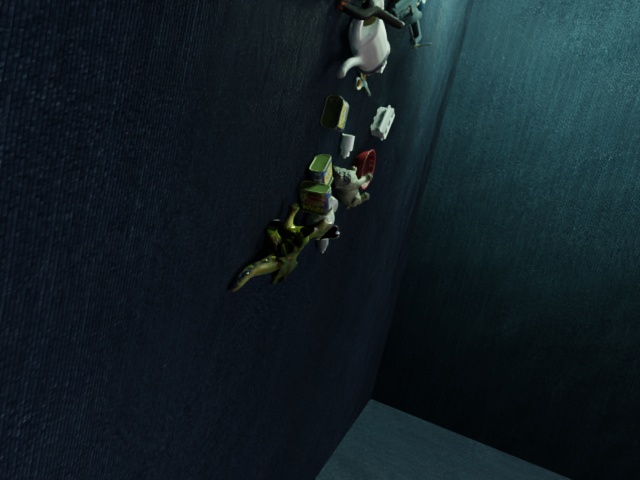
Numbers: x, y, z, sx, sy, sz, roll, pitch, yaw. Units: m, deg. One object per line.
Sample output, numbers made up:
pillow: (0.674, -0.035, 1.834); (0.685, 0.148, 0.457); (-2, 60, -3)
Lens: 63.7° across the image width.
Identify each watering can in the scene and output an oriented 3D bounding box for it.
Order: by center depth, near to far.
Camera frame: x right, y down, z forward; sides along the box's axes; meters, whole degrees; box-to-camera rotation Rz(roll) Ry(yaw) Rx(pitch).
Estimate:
watering can: (0.134, -0.597, 1.601); (0.352, 0.104, 0.221); (-69, 157, -15)

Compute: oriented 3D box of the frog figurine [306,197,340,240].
frog figurine: (0.005, -0.086, 1.701); (0.136, 0.122, 0.162); (33, 38, -61)

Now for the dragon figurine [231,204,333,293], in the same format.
dragon figurine: (-0.103, 0.053, 1.483); (0.416, 0.123, 0.237); (-44, 155, -27)
